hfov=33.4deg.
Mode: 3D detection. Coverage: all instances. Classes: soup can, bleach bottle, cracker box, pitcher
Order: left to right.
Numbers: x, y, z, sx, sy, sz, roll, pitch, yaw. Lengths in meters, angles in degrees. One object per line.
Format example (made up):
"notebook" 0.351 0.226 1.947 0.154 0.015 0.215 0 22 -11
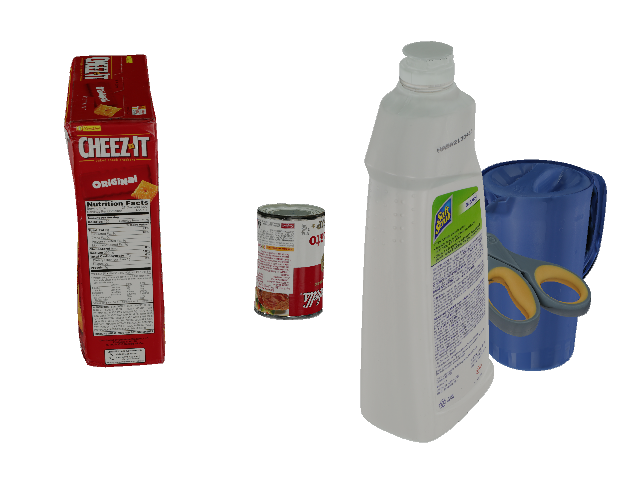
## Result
"cracker box" -0.170 -0.027 0.882 0.072 0.214 0.164 -3 27 -11
"soup can" -0.030 0.019 1.041 0.068 0.102 0.068 2 13 -1
"bleach bottle" 0.068 -0.001 0.659 0.068 0.251 0.102 18 36 30
"pitcher" 0.267 0.028 1.299 0.149 0.243 0.145 3 24 14

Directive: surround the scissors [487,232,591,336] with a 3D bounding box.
"scissors" 0.159 0.008 0.879 0.096 0.016 0.202 0 36 -4
